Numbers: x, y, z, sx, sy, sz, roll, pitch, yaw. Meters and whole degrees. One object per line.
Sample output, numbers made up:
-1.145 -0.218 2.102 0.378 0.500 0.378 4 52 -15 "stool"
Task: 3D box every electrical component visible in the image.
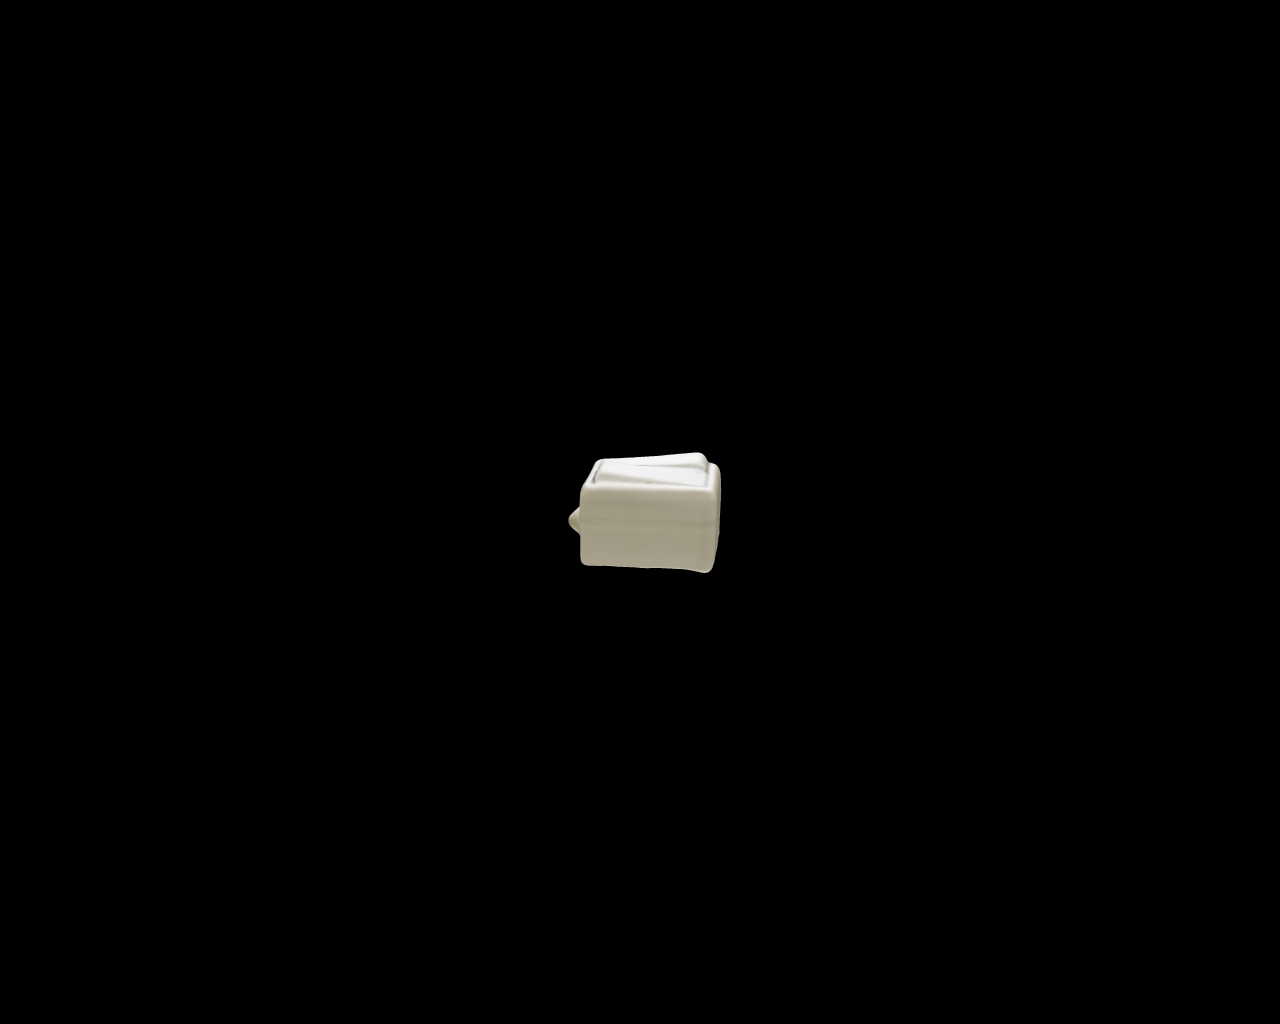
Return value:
0.001 -0.003 0.650 0.096 0.061 0.062 3 20 7 "electrical component"
